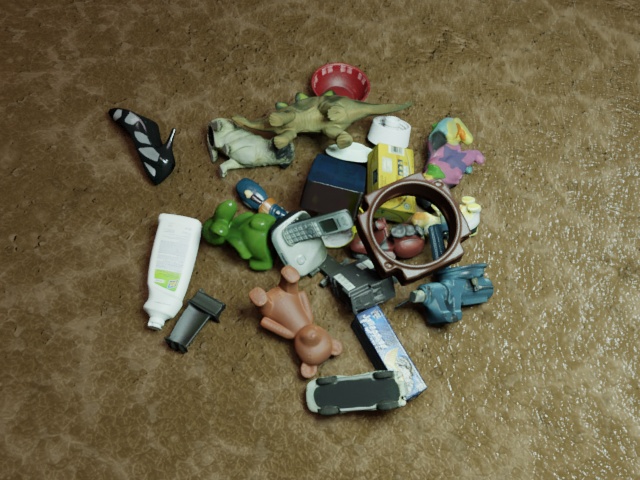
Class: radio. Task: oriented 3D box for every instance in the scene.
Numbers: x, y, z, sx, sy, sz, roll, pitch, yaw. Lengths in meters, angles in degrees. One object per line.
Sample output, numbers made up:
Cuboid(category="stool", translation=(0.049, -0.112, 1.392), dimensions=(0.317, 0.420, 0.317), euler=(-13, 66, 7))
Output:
Cuboid(category="radio", translation=(0.035, -0.125, 1.237), dimensions=(0.131, 0.073, 0.230), euler=(16, 25, -1))

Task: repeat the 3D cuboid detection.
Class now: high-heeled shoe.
Cuboid(category="high-heeled shoe", translation=(-0.450, -0.234, 1.328), dimensions=(0.249, 0.086, 0.145), euler=(22, 92, 25))

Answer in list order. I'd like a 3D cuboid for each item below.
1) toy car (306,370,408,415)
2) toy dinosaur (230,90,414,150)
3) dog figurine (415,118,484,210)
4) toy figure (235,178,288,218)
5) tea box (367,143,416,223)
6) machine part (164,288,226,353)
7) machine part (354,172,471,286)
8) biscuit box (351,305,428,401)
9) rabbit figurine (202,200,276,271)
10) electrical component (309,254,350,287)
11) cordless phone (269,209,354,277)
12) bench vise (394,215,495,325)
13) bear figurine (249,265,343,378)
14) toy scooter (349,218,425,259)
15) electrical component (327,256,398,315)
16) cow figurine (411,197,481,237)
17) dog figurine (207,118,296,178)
Cuboid(category="toy car", translation=(0.072, 0.299, 1.055), dimensions=(0.202, 0.056, 0.073), euler=(-8, 75, 10))
Cuboid(category="toy dinosaur", translation=(0.019, -0.307, 1.315), dimensions=(0.472, 0.104, 0.199), euler=(-2, 33, -8))
Cuboid(category="dog figurine", translation=(0.287, -0.181, 1.336), dimensions=(0.219, 0.108, 0.191), euler=(-31, 90, -17))
Cuboid(category="toy figure", translation=(-0.134, -0.086, 1.270), dimensions=(0.155, 0.057, 0.064), euler=(42, 43, 19))
Cuboid(category="tea box", translation=(0.167, -0.134, 1.270), dimensions=(0.098, 0.068, 0.169), euler=(10, 69, -17))
Cuboid(category="machine part", translation=(-0.264, 0.171, 1.127), dimensions=(0.084, 0.039, 0.139), euler=(34, 62, 6))
Cuboid(category="machine part", translation=(0.188, -0.024, 1.100), dimensions=(0.201, 0.087, 0.201), euler=(-24, 78, -5))
Cuboid(category="biscuit box", translation=(0.141, 0.238, 1.120), dimensions=(0.059, 0.062, 0.203), euler=(-23, 67, -19))
Cuboid(category="rabbit figurine", translation=(-0.189, -0.012, 1.186), dimensions=(0.170, 0.159, 0.121), euler=(6, 70, 14))
Cuboid(category="electrical component", translation=(0.023, 0.064, 1.226), dimensions=(0.063, 0.021, 0.094), euler=(42, 65, 16))
Cuboid(category="cordless phone", translation=(-0.002, -0.003, 1.158), dimensions=(0.184, 0.146, 0.089), euler=(-13, 35, 21))
Cuboid(category="bench vise", translation=(0.278, 0.062, 1.189), dimensions=(0.224, 0.129, 0.240), euler=(-5, 79, -18))
Cuboid(category="bear figurine", translation=(-0.046, 0.172, 1.102), dimensions=(0.120, 0.131, 0.196), euler=(-32, 63, -18))
Cuboid(category="toy scooter", translation=(0.161, -0.006, 1.216), dimensions=(0.184, 0.135, 0.075), euler=(-5, 60, -10))
Cuboid(category="electrical component", translation=(0.100, 0.093, 1.169), dimensions=(0.134, 0.058, 0.115), euler=(-22, 32, -16))
Cuboid(category="cow figurine", translation=(0.299, -0.039, 1.283), dimensions=(0.167, 0.098, 0.068), euler=(-12, 31, -6))
Cuboid(category="dog figurine", translation=(-0.172, -0.244, 1.343), dimensions=(0.190, 0.121, 0.172), euler=(-12, 66, -28))
